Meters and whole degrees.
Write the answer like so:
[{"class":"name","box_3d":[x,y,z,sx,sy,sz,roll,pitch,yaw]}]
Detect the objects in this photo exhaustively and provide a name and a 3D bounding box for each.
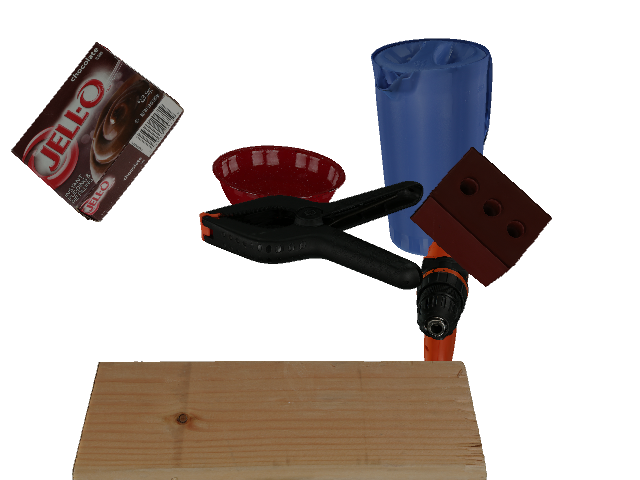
[{"class":"wood block","box_3d":[-0.021,0.126,0.587,0.206,0.090,0.091,0,34,-1]},{"class":"pudding box","box_3d":[-0.173,-0.084,0.827,0.090,0.113,0.039,38,-3,29]},{"class":"pitcher","box_3d":[0.139,-0.113,1.263,0.149,0.243,0.145,-4,26,0]},{"class":"foam brick","box_3d":[0.113,-0.016,0.759,0.078,0.053,0.051,42,-22,2]},{"class":"clamp","box_3d":[-0.002,-0.015,0.969,0.210,0.036,0.164,5,30,11]},{"class":"power drill","box_3d":[0.126,0.109,1.132,0.057,0.188,0.184,8,26,10]},{"class":"bowl","box_3d":[-0.052,-0.062,1.297,0.162,0.055,0.162,5,26,-2]}]
